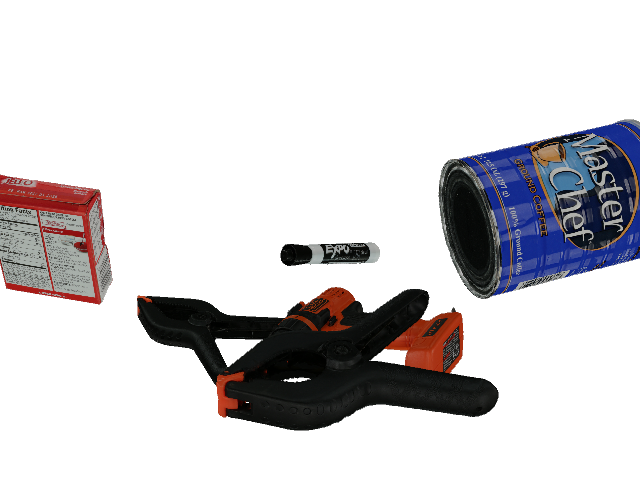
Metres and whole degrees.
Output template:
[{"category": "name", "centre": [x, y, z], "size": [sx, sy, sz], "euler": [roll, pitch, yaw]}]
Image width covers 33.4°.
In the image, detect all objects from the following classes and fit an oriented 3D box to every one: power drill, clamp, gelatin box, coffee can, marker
[{"category": "power drill", "centre": [0.042, 0.107, 1.115], "size": [0.188, 0.057, 0.184], "euler": [9, 25, 27]}, {"category": "clamp", "centre": [-0.140, 0.110, 1.257], "size": [0.210, 0.036, 0.164], "euler": [14, 24, 24]}, {"category": "gelatin box", "centre": [-0.188, 0.000, 0.745], "size": [0.073, 0.089, 0.030], "euler": [8, 42, 8]}, {"category": "coffee can", "centre": [0.169, -0.023, 0.769], "size": [0.140, 0.103, 0.103], "euler": [-13, 3, -12]}, {"category": "clamp", "centre": [0.016, 0.076, 0.686], "size": [0.171, 0.039, 0.120], "euler": [-3, 27, -10]}, {"category": "marker", "centre": [0.009, 0.012, 0.938], "size": [0.020, 0.020, 0.120], "euler": [0, 1, 41]}]
